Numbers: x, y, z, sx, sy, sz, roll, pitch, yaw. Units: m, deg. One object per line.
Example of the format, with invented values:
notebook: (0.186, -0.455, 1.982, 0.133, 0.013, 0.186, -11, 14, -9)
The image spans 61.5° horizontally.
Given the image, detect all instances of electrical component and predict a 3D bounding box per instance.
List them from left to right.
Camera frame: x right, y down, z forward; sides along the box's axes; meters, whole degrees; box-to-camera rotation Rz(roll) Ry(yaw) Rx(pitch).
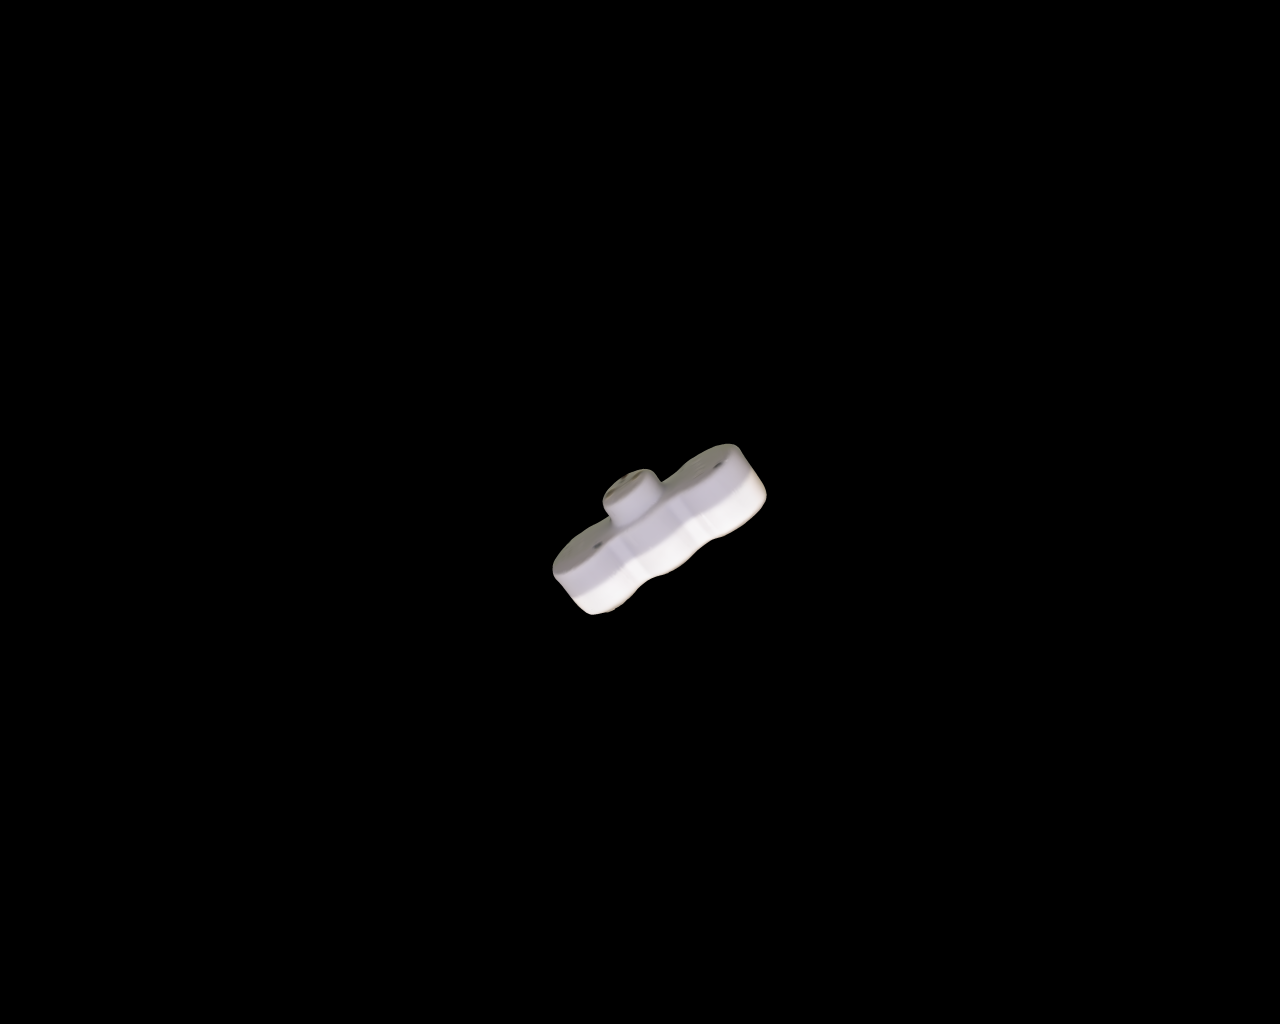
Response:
electrical component: (0.001, -0.003, 0.650, 0.138, 0.073, 0.052, -33, 16, 11)
